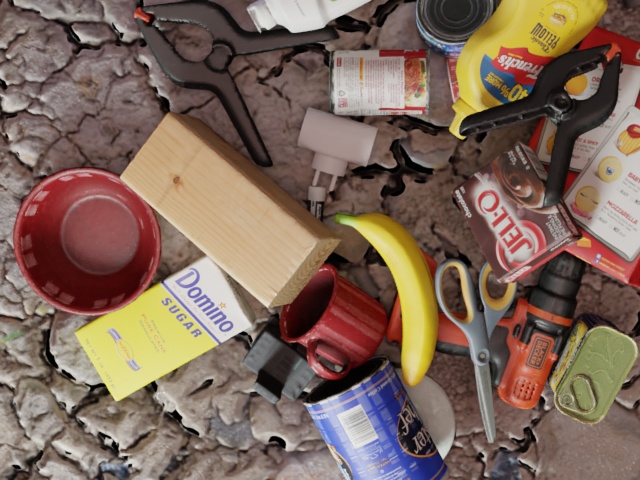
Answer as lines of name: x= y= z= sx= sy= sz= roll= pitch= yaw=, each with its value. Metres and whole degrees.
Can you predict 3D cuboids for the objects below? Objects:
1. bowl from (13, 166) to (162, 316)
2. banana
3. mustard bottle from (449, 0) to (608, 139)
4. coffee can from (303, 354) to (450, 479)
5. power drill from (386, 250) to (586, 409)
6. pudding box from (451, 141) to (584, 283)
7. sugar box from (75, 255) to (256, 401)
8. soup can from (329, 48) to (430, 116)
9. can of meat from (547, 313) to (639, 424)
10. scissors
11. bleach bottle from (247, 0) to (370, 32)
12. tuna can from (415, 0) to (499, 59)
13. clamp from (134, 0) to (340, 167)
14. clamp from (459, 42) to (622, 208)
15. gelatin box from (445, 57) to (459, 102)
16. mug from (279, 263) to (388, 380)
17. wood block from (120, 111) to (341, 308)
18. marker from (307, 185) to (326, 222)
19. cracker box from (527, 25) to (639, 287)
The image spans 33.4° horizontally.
bowl: x=-0.246 y=-0.001 z=1.158 sx=0.162 sy=0.055 sz=0.162 roll=1 pitch=98 yaw=4
banana: x=0.084 y=0.051 z=1.096 sx=0.070 sy=0.037 sz=0.198 roll=-22 pitch=93 yaw=18
mustard bottle: x=0.192 y=-0.182 z=1.060 sx=0.096 sy=0.058 sz=0.192 roll=27 pitch=108 yaw=-30
coffee can: x=0.059 y=0.206 z=1.120 sx=0.103 sy=0.102 sz=0.140 roll=-28 pitch=94 yaw=7
power drill: x=0.175 y=0.070 z=1.138 sx=0.187 sy=0.057 sz=0.184 roll=19 pitch=96 yaw=2
pudding box: x=0.195 y=-0.026 z=1.060 sx=0.090 sy=0.039 sz=0.113 roll=-37 pitch=62 yaw=28
sugar box: x=-0.169 y=0.094 z=1.171 sx=0.176 sy=0.048 sz=0.093 roll=-30 pitch=95 yaw=9
soup can: x=0.062 y=-0.164 z=1.107 sx=0.102 sy=0.068 sz=0.068 roll=0 pitch=98 yaw=5
can of meat: x=0.283 y=0.132 z=1.124 sx=0.057 sy=0.084 sz=0.102 roll=25 pitch=99 yaw=0
scissors: x=0.180 y=0.103 z=1.102 sx=0.096 sy=0.016 sz=0.202 roll=-26 pitch=104 yaw=-10
bleach bottle: x=0.036 y=-0.294 z=1.082 sx=0.251 sy=0.068 sz=0.102 roll=-30 pitch=96 yaw=3
tuna can: x=0.141 y=-0.232 z=1.094 sx=0.086 sy=0.033 sz=0.086 roll=-2 pitch=77 yaw=9
clamp: x=-0.094 y=-0.199 z=1.129 sx=0.210 sy=0.036 sz=0.164 roll=35 pitch=95 yaw=-3
clamp: x=0.233 y=-0.115 z=1.022 sx=0.171 sy=0.039 sz=0.120 roll=-38 pitch=82 yaw=-1
gelatin box: x=0.182 y=-0.164 z=1.117 sx=0.089 sy=0.030 sz=0.073 roll=-11 pitch=97 yaw=6
mug: x=0.016 y=0.093 z=1.119 sx=0.081 sy=0.117 sz=0.093 roll=33 pitch=134 yaw=-26
wood block: x=-0.091 y=-0.032 z=1.102 sx=0.206 sy=0.090 sz=0.091 roll=41 pitch=100 yaw=12
marker: x=-0.008 y=0.001 z=1.160 sx=0.020 sy=0.020 sz=0.121 roll=5 pitch=98 yaw=3
cracker box: x=0.299 y=-0.083 z=1.067 sx=0.164 sy=0.072 sz=0.214 roll=32 pitch=101 yaw=33
